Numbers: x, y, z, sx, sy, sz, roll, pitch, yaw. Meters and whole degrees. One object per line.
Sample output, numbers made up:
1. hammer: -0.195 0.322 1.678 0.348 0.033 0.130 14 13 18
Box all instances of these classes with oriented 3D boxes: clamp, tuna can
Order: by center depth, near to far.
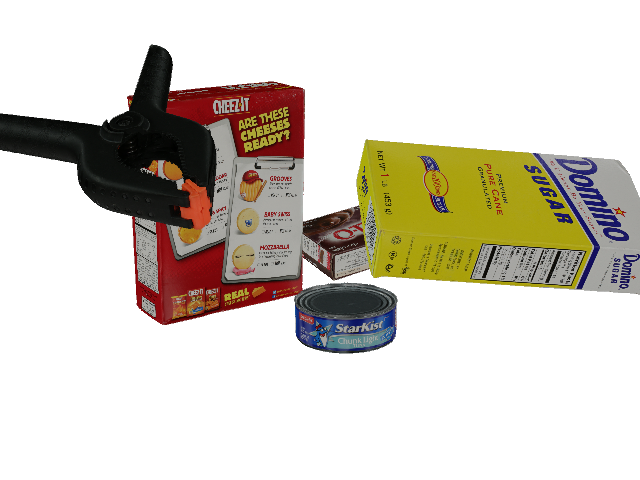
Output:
1. clamp: -0.128 -0.074 0.743 0.164 0.036 0.210 -33 46 -29
2. tuna can: 0.021 0.064 0.888 0.086 0.034 0.086 -1 15 0

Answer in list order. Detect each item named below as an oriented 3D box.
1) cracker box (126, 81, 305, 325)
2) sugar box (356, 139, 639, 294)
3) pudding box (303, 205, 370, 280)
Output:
1. cracker box: -0.100 -0.040 1.041 0.163 0.214 0.072 -11 20 -34
2. sugar box: 0.115 -0.016 0.676 0.176 0.048 0.093 1 43 -7
3. pudding box: 0.037 0.000 1.216 0.113 0.039 0.090 -19 30 -26
